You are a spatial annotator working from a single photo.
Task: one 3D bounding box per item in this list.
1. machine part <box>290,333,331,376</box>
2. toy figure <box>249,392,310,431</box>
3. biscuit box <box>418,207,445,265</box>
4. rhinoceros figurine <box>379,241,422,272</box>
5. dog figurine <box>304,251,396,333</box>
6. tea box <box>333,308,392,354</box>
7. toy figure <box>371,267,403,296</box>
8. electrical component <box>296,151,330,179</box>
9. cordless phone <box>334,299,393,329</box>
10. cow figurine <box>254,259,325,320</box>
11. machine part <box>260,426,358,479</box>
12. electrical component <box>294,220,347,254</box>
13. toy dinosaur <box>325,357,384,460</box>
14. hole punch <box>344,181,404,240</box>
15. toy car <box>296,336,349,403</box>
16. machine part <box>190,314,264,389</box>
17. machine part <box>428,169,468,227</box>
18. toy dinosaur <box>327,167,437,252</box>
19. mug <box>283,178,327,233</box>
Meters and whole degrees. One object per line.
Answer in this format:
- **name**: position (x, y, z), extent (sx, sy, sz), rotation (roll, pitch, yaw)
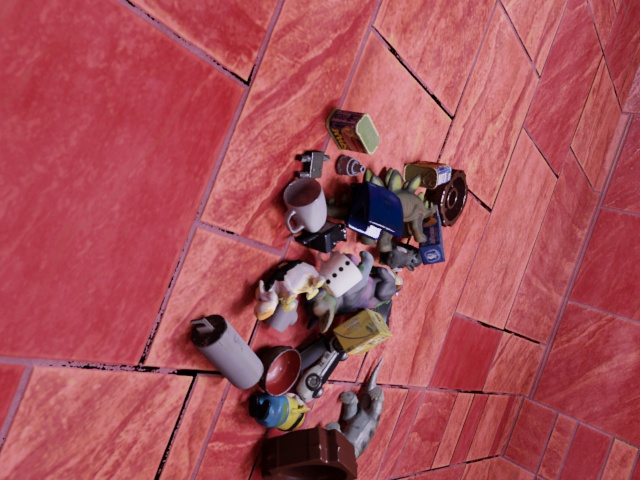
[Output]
- **machine part**: position (-0.034, 0.275, 1.287), extent (0.139, 0.039, 0.084), rotation (-26, 119, -32)
- **toy figure**: position (-0.100, 0.391, 1.229), extent (0.089, 0.082, 0.180), rotation (-51, 149, 6)
- **biscuit box**: position (0.304, -0.015, 1.475), extent (0.203, 0.059, 0.062), rotation (-77, 152, -56)
- **rhinoceros figurine**: position (0.220, 0.049, 1.444), extent (0.190, 0.112, 0.073), rotation (3, 105, -59)
- **dog figurine**: position (0.063, 0.142, 1.284), extent (0.191, 0.108, 0.219), rotation (44, 70, -21)
- **tea box**: position (0.104, 0.220, 1.276), extent (0.098, 0.068, 0.169), rotation (-32, 162, 6)
- **toy figure**: position (0.187, 0.112, 1.468), extent (0.154, 0.058, 0.064), rotation (23, 68, -50)
- **electrical component**: position (-0.014, -0.159, 1.150), extent (0.094, 0.021, 0.063), rotation (-13, 115, -48)
- **cordless phone**: position (0.091, 0.202, 1.395), extent (0.184, 0.089, 0.146), rotation (-7, 111, -37)
- **cow figurine**: position (-0.082, 0.098, 1.128), extent (0.167, 0.098, 0.068), rotation (-24, 154, -34)
- **machine part**: position (-0.024, 0.527, 1.282), extent (0.201, 0.201, 0.087), rotation (58, 20, -45)
- **electrical component**: position (-0.002, -0.004, 1.186), extent (0.119, 0.075, 0.047), rotation (-33, 127, -43)
- **toy dinosaur**: position (0.098, 0.531, 1.500), extent (0.405, 0.131, 0.192), rotation (-45, 147, -35)
- **hole punch**: position (0.130, -0.065, 1.202), extent (0.142, 0.092, 0.115), rotation (21, 80, -29)
- **toy car**: position (0.013, 0.315, 1.345), extent (0.202, 0.056, 0.073), rotation (-51, 155, -24)
- **machine part**: position (-0.180, 0.223, 1.064), extent (0.079, 0.079, 0.242), rotation (-50, 137, -24)
- **machine part**: position (0.383, -0.127, 1.610), extent (0.179, 0.056, 0.179), rotation (-24, 123, -44)
- **toy dinosaur**: position (0.151, -0.077, 1.324), extent (0.471, 0.105, 0.198), rotation (-11, 105, -43)
- **mug**: position (-0.030, -0.057, 1.128), extent (0.109, 0.081, 0.107), rotation (-57, 148, -24)
